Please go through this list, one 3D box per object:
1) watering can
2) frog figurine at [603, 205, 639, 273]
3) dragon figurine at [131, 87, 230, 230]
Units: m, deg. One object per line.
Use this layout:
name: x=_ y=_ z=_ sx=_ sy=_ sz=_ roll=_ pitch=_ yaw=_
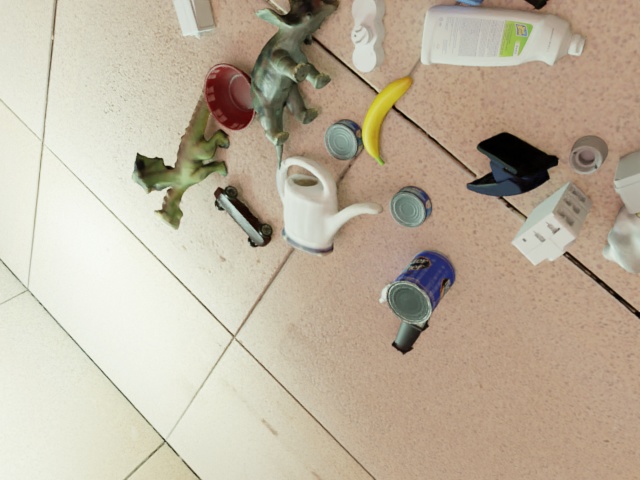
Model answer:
watering can: x=0.004 y=-0.059 z=1.172 sx=0.352 sy=0.105 sz=0.219 roll=35 pitch=132 yaw=41
frog figurine: x=0.547 y=-0.005 z=0.838 sx=0.138 sy=0.124 sz=0.157 roll=25 pitch=164 yaw=13
dragon figurine: x=-0.359 y=-0.205 z=1.298 sx=0.123 sy=0.246 sz=0.401 roll=29 pitch=131 yaw=26
